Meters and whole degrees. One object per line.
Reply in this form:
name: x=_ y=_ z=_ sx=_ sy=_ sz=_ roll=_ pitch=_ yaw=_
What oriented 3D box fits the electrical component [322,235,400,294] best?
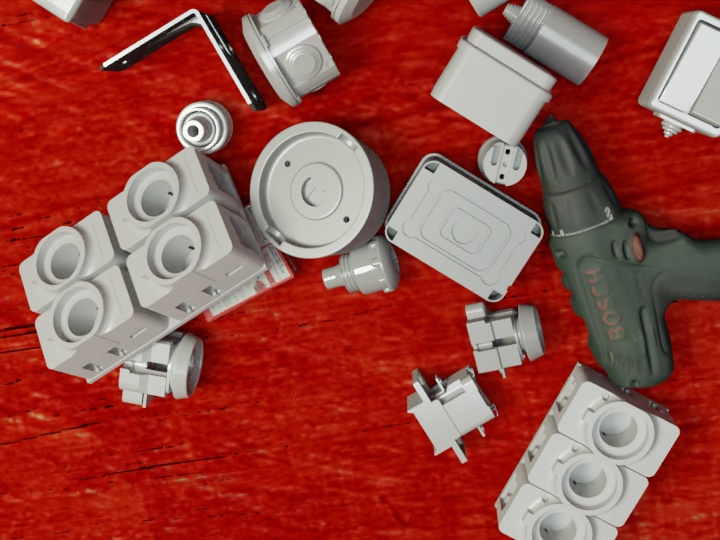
electrical component: x=0.000 y=0.000 z=0.896 sx=0.062 sy=0.048 sz=0.048 roll=-15 pitch=100 yaw=14

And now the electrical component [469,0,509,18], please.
electrical component: x=0.107 y=-0.251 z=0.836 sx=0.077 sy=0.043 sz=0.079 roll=-30 pitch=97 yaw=10

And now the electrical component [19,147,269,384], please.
electrical component: x=-0.180 y=-0.004 z=0.867 sx=0.186 sy=0.060 sz=0.105 roll=-32 pitch=63 yaw=15

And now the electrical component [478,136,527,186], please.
electrical component: x=0.116 y=-0.087 z=0.868 sx=0.040 sy=0.046 sz=0.040 roll=1 pitch=102 yaw=4

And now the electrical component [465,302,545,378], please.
electrical component: x=0.123 y=0.055 z=0.898 sx=0.055 sy=0.048 sz=0.066 roll=-12 pitch=100 yaw=14

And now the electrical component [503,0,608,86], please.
electrical component: x=0.149 y=-0.185 z=0.847 sx=0.081 sy=0.043 sz=0.043 roll=31 pitch=102 yaw=-2

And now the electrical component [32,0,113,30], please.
electrical component: x=-0.232 y=-0.228 z=0.839 sx=0.062 sy=0.096 sz=0.061 roll=33 pitch=102 yaw=-3

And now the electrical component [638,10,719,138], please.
electrical component: x=0.263 y=-0.146 z=0.837 sx=0.062 sy=0.061 sz=0.096 roll=25 pitch=102 yaw=-1

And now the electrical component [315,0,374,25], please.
electrical component: x=-0.007 y=-0.234 z=0.831 sx=0.051 sy=0.080 sz=0.080 roll=40 pitch=102 yaw=1

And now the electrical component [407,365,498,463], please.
electrical component: x=0.079 y=0.117 z=0.916 sx=0.064 sy=0.042 sz=0.081 roll=-31 pitch=98 yaw=6

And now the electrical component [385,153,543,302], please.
electrical component: x=0.084 y=-0.035 z=0.876 sx=0.113 sy=0.057 sz=0.078 roll=31 pitch=102 yaw=-2

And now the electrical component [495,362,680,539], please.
electrical component: x=0.189 y=0.169 z=0.907 sx=0.089 sy=0.061 sz=0.150 roll=27 pitch=102 yaw=-2

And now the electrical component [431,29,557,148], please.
electrical component: x=0.102 y=-0.143 z=0.824 sx=0.078 sy=0.113 sz=0.057 roll=31 pitch=105 yaw=-2

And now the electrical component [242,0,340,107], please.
electrical component: x=-0.055 y=-0.173 z=0.847 sx=0.051 sy=0.080 sz=0.080 roll=-29 pitch=98 yaw=4

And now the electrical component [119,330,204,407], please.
electrical component: x=-0.168 y=0.079 z=0.918 sx=0.057 sy=0.058 sz=0.078 roll=10 pitch=102 yaw=5

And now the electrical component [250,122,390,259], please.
electrical component: x=-0.027 y=-0.062 z=0.872 sx=0.108 sy=0.060 sz=0.108 roll=-1 pitch=88 yaw=23

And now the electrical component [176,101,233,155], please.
electrical component: x=-0.128 y=-0.115 z=0.872 sx=0.043 sy=0.062 sz=0.043 roll=1 pitch=102 yaw=4
